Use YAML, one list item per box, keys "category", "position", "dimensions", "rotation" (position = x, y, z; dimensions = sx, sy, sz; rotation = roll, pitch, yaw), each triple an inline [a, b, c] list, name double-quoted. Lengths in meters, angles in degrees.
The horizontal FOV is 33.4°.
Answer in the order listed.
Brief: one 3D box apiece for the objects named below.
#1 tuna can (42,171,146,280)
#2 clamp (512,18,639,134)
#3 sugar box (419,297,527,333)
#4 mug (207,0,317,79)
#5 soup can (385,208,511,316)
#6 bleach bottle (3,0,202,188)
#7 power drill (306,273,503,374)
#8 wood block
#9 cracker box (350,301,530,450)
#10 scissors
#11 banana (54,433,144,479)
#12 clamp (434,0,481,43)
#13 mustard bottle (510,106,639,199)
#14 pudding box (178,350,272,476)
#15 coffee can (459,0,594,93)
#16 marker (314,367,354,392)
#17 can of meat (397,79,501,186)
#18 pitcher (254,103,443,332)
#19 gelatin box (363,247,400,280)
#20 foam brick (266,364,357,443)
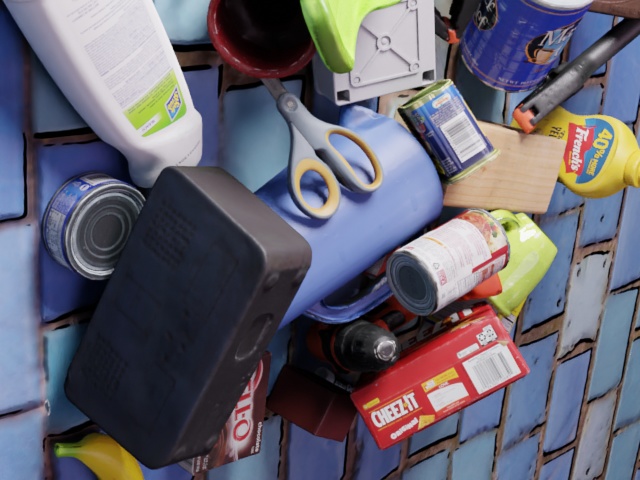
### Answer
- category: "tuna can"
  position: [-0.181, -0.011, 0.874]
  dimensions: [0.085, 0.034, 0.086]
  rotation: [-22, 123, -39]
- category: "clamp"
  position: [0.270, -0.176, 1.199]
  dimensions: [0.209, 0.165, 0.036]
  rotation: [-41, 93, -31]
- category: "sugar box"
  position: [0.179, 0.094, 1.266]
  dimensions: [0.048, 0.093, 0.176]
  rotation: [27, 88, -51]
- category: "mug"
  position: [-0.050, -0.198, 0.881]
  dimensions: [0.081, 0.117, 0.093]
  rotation: [-76, -169, -52]
- category: "soup can"
  position: [0.120, 0.020, 1.001]
  dimensions: [0.102, 0.069, 0.068]
  rotation: [-28, 127, -31]
- category: "bleach bottle"
  position: [-0.157, -0.122, 0.828]
  dimensions: [0.102, 0.068, 0.251]
  rotation: [-44, 137, -23]
- category: "power drill"
  position: [0.088, 0.072, 1.075]
  dimensions: [0.187, 0.185, 0.057]
  rotation: [-27, 98, -18]
- category: "wood block"
  position: [0.172, -0.086, 1.175]
  dimensions: [0.205, 0.091, 0.090]
  rotation: [2, 107, -48]
- category: "cracker box"
  position: [0.122, 0.134, 1.112]
  dimensions: [0.164, 0.072, 0.213]
  rotation: [-29, 178, 6]
- category: "scissors"
  position: [-0.032, -0.097, 0.922]
  dimensions: [0.201, 0.016, 0.096]
  rotation: [38, 72, -11]
- category: "banana"
  position: [-0.192, 0.245, 0.985]
  dimensions: [0.069, 0.037, 0.198]
  rotation: [-20, 122, -18]
- category: "clamp"
  position: [0.108, -0.265, 1.046]
  dimensions: [0.120, 0.039, 0.171]
  rotation: [-5, 135, 1]
- category: "mustard bottle"
  position: [0.307, -0.100, 1.236]
  dimensions: [0.058, 0.192, 0.096]
  rotation: [26, 88, -50]
- category: "pudding box"
  position: [-0.096, 0.163, 1.044]
  dimensions: [0.089, 0.039, 0.113]
  rotation: [-8, 114, -45]
- category: "coffee can"
  position: [0.213, -0.233, 1.095]
  dimensions: [0.102, 0.103, 0.140]
  rotation: [-39, 166, -28]
- category: "marker"
  position: [0.032, 0.170, 1.200]
  dimensions: [0.121, 0.020, 0.020]
  rotation: [37, 80, -48]
- category: "can of meat"
  position: [0.119, -0.104, 1.012]
  dimensions: [0.057, 0.102, 0.084]
  rotation: [-33, 97, 1]
- category: "pitcher"
  position: [-0.007, 0.001, 0.995]
  dimensions: [0.242, 0.149, 0.145]
  rotation: [-37, 162, -25]
- category: "gelatin box"
  position: [0.095, 0.024, 1.191]
  dimensions: [0.089, 0.030, 0.073]
  rotation: [32, 83, -48]
- category: "foam brick"
  position: [-0.006, 0.170, 1.114]
  dimensions: [0.052, 0.078, 0.051]
  rotation: [27, 87, -49]
